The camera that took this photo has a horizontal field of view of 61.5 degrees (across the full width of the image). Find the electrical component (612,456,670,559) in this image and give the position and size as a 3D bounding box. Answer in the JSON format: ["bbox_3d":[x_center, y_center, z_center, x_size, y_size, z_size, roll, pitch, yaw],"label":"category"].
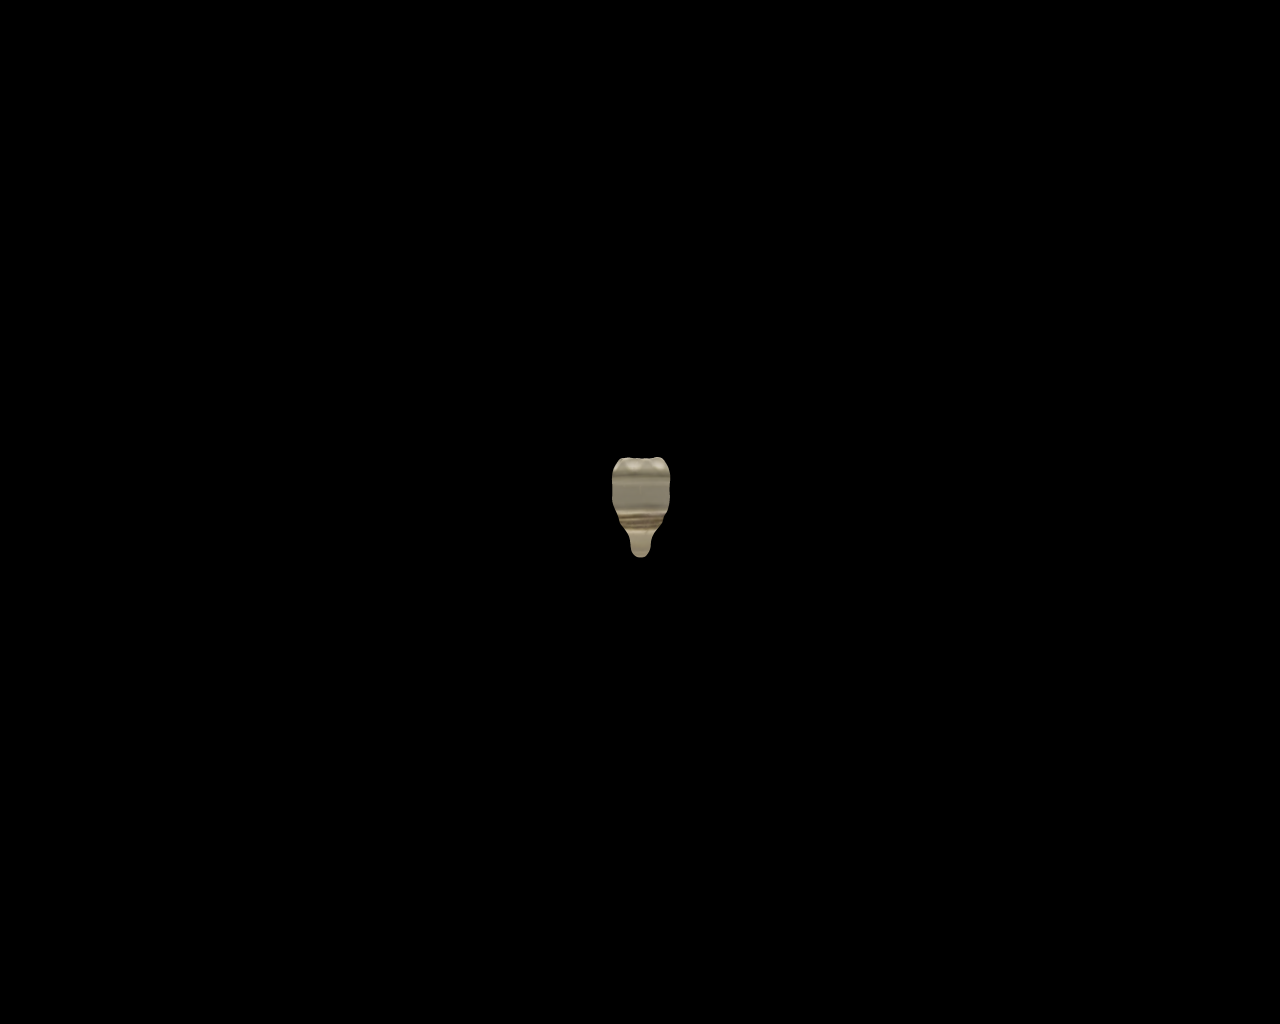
[{"bbox_3d":[0.001,-0.003,0.650,0.035,0.061,0.035,0,0,0],"label":"electrical component"}]
